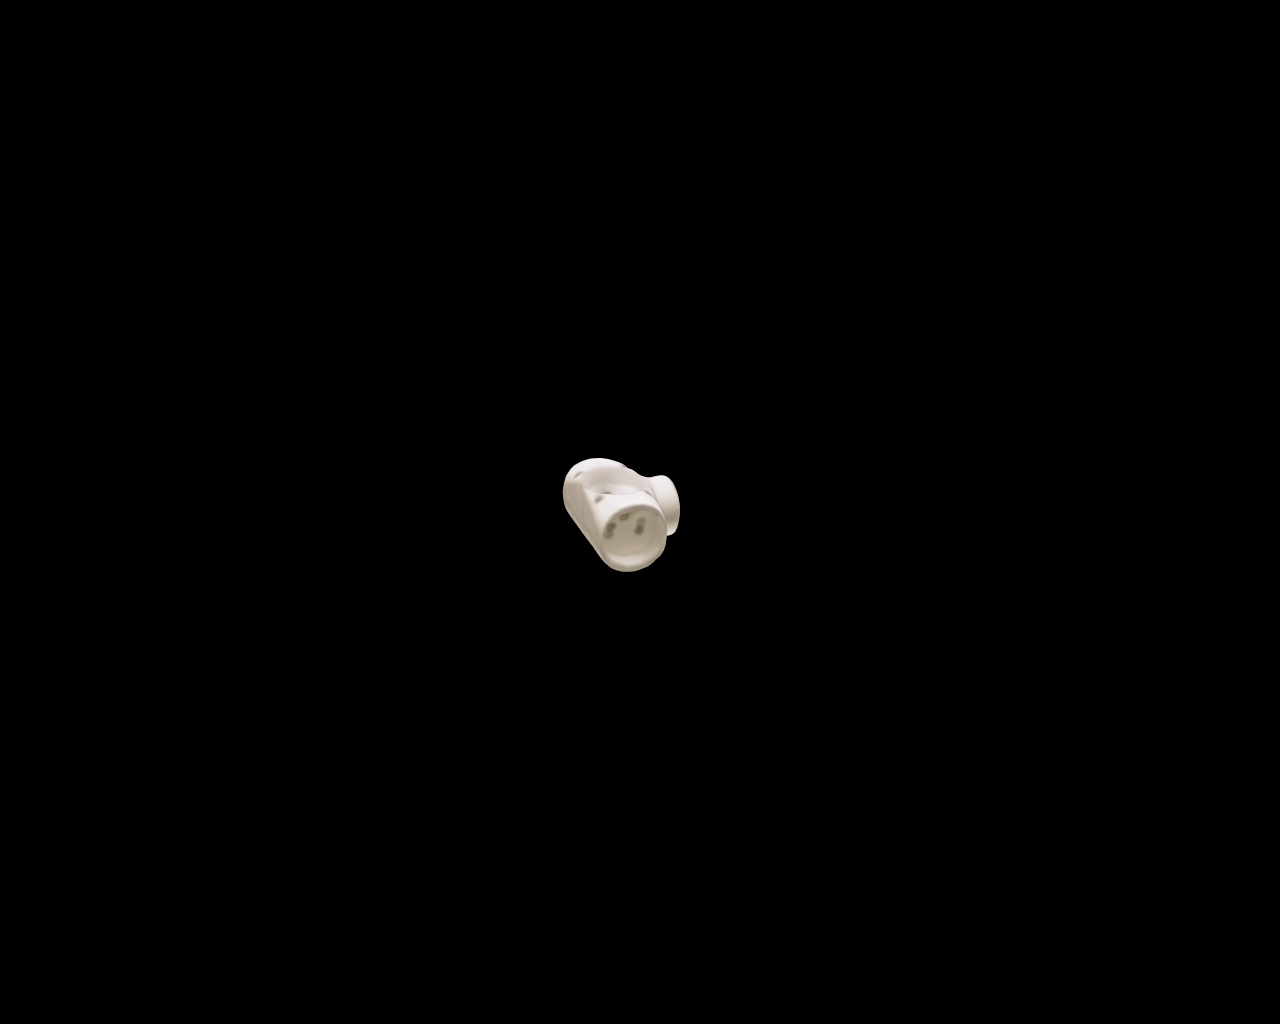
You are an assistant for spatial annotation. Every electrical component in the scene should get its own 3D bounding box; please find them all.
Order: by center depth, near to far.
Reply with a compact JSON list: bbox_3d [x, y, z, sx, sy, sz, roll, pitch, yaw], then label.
[{"bbox_3d":[0.001,-0.003,0.650,0.079,0.044,0.077,-8,26,-18],"label":"electrical component"}]
